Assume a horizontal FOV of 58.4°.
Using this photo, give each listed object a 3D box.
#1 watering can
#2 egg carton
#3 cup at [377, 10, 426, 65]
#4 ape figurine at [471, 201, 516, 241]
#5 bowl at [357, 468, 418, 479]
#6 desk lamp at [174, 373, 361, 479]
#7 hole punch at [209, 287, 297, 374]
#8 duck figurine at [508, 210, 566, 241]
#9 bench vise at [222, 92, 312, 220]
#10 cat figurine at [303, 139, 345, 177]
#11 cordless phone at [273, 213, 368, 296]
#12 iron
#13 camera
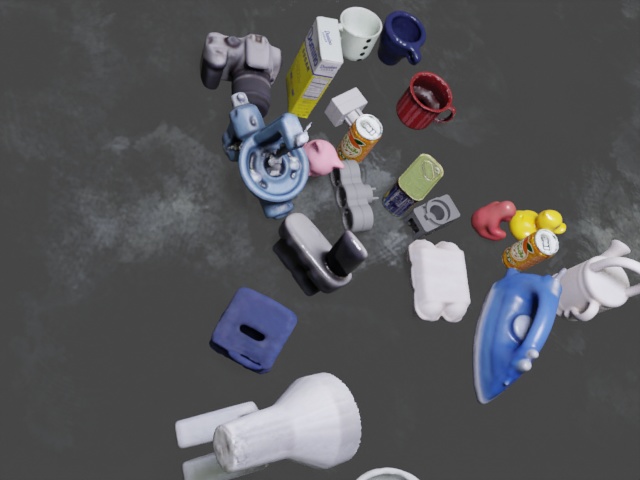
[{"bbox_3d":[0.524,0.074,1.067,0.101,0.193,0.173,18,64,-13],"label":"watering can"},{"bbox_3d":[0.208,0.073,1.021,0.107,0.069,0.150,4,68,-19],"label":"egg carton"},{"bbox_3d":[0.164,-0.395,1.179,0.092,0.094,0.117,-17,76,-25],"label":"cup"},{"bbox_3d":[0.342,-0.045,1.105,0.076,0.092,0.078,25,63,-9],"label":"ape figurine"},{"bbox_3d":[0.088,0.421,0.833,0.168,0.074,0.167,7,67,-17],"label":"bowl"},{"bbox_3d":[-0.073,0.261,0.758,0.204,0.213,0.118,-10,73,-23],"label":"desk lamp"},{"bbox_3d":[-0.100,0.139,0.867,0.109,0.091,0.101,29,62,-7],"label":"hole punch"},{"bbox_3d":[0.437,-0.033,1.139,0.105,0.086,0.077,23,63,-10],"label":"duck figurine"},{"bbox_3d":[-0.093,-0.154,0.915,0.207,0.219,0.122,47,61,3],"label":"bench vise"},{"bbox_3d":[-0.019,-0.155,1.001,0.067,0.117,0.128,-32,82,-28],"label":"cat figurine"},{"bbox_3d":[0.008,0.003,0.909,0.094,0.184,0.147,-39,86,-28],"label":"cordless phone"},{"bbox_3d":[0.355,0.162,0.998,0.119,0.141,0.258,31,62,-6],"label":"iron"},{"bbox_3d":[-0.137,-0.294,1.023,0.143,0.100,0.137,4,68,-19],"label":"camera"}]
